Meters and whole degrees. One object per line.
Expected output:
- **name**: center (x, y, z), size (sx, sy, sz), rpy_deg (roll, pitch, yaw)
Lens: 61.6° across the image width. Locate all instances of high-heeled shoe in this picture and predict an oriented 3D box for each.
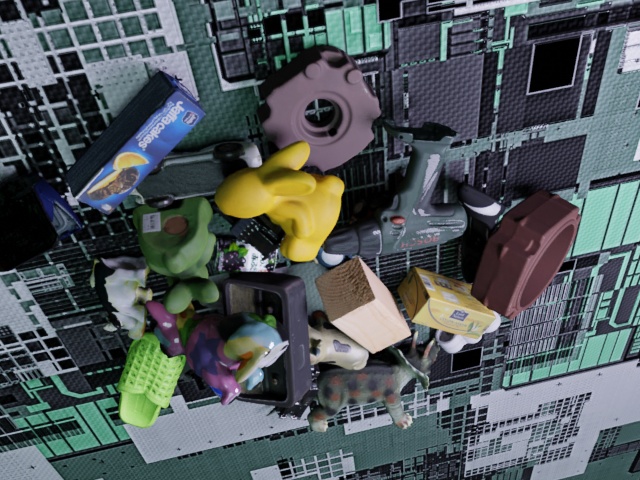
- **high-heeled shoe**: center (0.261, -0.007, 0.940), size (0.248, 0.086, 0.145), rpy_deg (25, 101, -48)

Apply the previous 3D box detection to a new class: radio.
- **radio**: center (-0.090, 0.171, 0.935), size (0.131, 0.073, 0.229), rpy_deg (3, 105, 25)

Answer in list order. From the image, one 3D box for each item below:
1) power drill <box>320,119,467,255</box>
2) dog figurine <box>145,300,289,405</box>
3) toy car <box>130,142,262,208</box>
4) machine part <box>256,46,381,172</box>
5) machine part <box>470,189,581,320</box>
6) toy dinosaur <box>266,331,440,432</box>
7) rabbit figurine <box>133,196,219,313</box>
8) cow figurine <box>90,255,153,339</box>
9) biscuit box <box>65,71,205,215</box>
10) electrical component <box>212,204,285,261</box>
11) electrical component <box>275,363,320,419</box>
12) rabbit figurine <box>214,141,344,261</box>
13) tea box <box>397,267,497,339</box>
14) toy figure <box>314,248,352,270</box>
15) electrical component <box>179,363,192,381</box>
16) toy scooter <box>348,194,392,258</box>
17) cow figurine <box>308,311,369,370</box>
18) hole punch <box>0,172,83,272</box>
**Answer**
- **power drill**: center (0.118, -0.071, 0.802), size (0.232, 0.086, 0.207), rpy_deg (-1, 112, -13)
- **dog figurine**: center (-0.177, 0.147, 0.873), size (0.219, 0.108, 0.191), rpy_deg (41, 116, 13)
- **toy car**: center (-0.186, -0.098, 0.796), size (0.202, 0.056, 0.073), rpy_deg (-9, 123, -2)
- **machine part**: center (-0.001, -0.183, 0.775), size (0.179, 0.056, 0.179), rpy_deg (-7, 130, -8)
- **machine part**: center (0.367, 0.028, 0.951), size (0.201, 0.087, 0.201), rpy_deg (-28, 137, -35)
- **toy dinosaur**: center (0.073, 0.303, 1.142), size (0.405, 0.131, 0.191), rpy_deg (-8, 117, -2)
- **rabbit figurine**: center (-0.209, 0.036, 0.852), size (0.121, 0.159, 0.170), rpy_deg (-18, 145, -12)
- **cow figurine**: center (-0.337, 0.101, 0.908), size (0.098, 0.068, 0.167), rpy_deg (6, 123, -11)
- **biscuit box**: center (-0.250, -0.129, 0.725), size (0.202, 0.063, 0.059), rpy_deg (-44, 143, 8)
- **electrical component**: center (-0.109, -0.030, 0.854), size (0.119, 0.075, 0.048), rpy_deg (45, 112, -5)
- **electrical component**: center (-0.051, 0.277, 1.084), size (0.058, 0.115, 0.134), rpy_deg (10, 125, -25)
- **rabbit figurine**: center (-0.058, -0.056, 0.759), size (0.173, 0.122, 0.162), rpy_deg (12, 142, -30)
- **tea box**: center (0.246, 0.124, 1.048), size (0.169, 0.098, 0.068), rpy_deg (20, 120, -24)
- **toy figure**: center (-0.001, -0.004, 0.916), size (0.154, 0.058, 0.064), rpy_deg (46, 68, -35)
- **electrical component**: center (-0.282, 0.248, 1.065), size (0.063, 0.021, 0.094), rpy_deg (-40, 126, 18)
- **toy scooter**: center (0.126, -0.047, 0.900), size (0.184, 0.075, 0.135), rpy_deg (-12, 129, -8)
- **cow figurine**: center (0.011, 0.204, 1.035), size (0.195, 0.127, 0.085), rpy_deg (21, 117, -30)
- **hole punch**: center (-0.429, -0.030, 0.783), size (0.142, 0.092, 0.115), rpy_deg (-25, 99, 9)
